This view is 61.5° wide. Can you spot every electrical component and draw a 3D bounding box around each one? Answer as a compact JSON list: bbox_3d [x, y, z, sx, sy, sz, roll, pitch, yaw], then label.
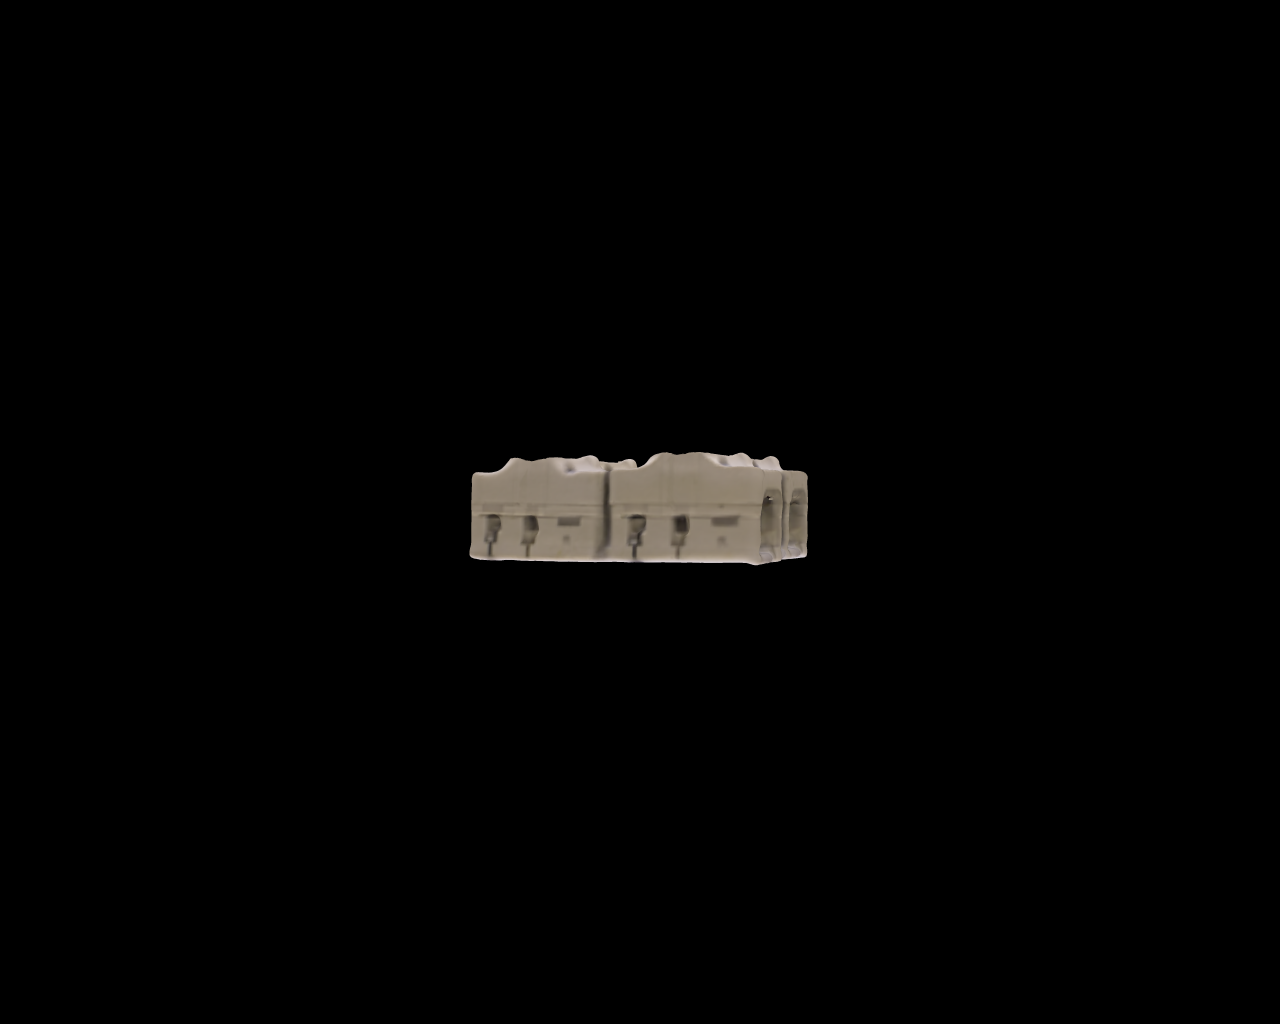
[{"bbox_3d":[0.001,-0.003,0.650,0.186,0.060,0.105,0,0,25],"label":"electrical component"}]
